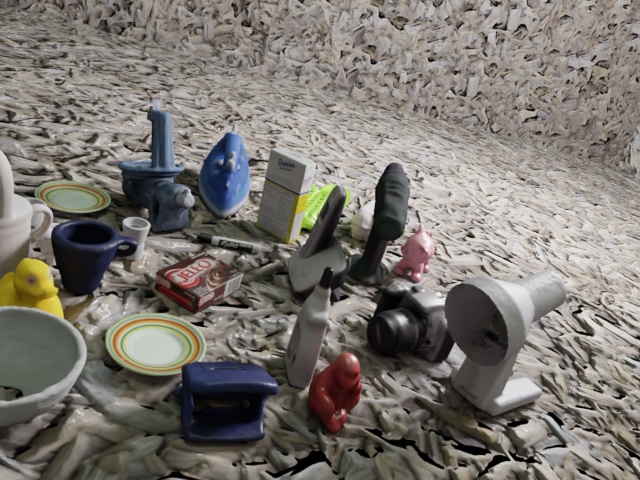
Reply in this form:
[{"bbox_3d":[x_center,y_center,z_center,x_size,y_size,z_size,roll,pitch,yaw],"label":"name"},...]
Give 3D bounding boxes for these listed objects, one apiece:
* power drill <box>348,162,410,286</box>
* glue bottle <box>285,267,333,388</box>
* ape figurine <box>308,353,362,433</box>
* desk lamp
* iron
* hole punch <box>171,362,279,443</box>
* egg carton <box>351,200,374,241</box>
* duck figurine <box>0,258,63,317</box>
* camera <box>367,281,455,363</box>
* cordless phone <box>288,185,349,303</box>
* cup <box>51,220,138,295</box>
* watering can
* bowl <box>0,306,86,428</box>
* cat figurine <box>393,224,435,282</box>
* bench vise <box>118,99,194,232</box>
[{"bbox_3d":[0.119,-0.028,1.118,0.075,0.208,0.229,16,24,-3],"label":"power drill"},{"bbox_3d":[-0.010,0.113,0.781,0.037,0.173,0.078,11,25,-13],"label":"glue bottle"},{"bbox_3d":[0.025,0.188,0.743,0.078,0.092,0.076,1,29,-32],"label":"ape figurine"},{"bbox_3d":[0.268,0.144,0.845,0.204,0.213,0.117,-3,31,-37],"label":"desk lamp"},{"bbox_3d":[-0.202,-0.161,1.273,0.119,0.141,0.258,10,25,-14],"label":"iron"},{"bbox_3d":[-0.113,0.176,0.681,0.109,0.091,0.101,6,26,-22],"label":"hole punch"},{"bbox_3d":[0.135,-0.038,1.316,0.107,0.069,0.150,24,25,15],"label":"egg carton"},{"bbox_3d":[-0.381,0.063,0.752,0.104,0.086,0.078,29,27,24],"label":"duck figurine"},{"bbox_3d":[0.137,0.127,0.933,0.137,0.101,0.142,-4,31,-38],"label":"camera"},{"bbox_3d":[0.009,0.004,1.008,0.094,0.185,0.147,9,26,-17],"label":"cordless phone"},{"bbox_3d":[-0.333,0.030,0.842,0.118,0.095,0.091,4,27,-25],"label":"cup"},{"bbox_3d":[-0.452,-0.030,0.773,0.100,0.194,0.173,23,25,13],"label":"watering can"},{"bbox_3d":[-0.342,0.146,0.615,0.167,0.075,0.167,14,25,-6],"label":"bowl"},{"bbox_3d":[0.204,0.020,1.181,0.067,0.118,0.128,23,25,14],"label":"cat figurine"},{"bbox_3d":[-0.287,-0.139,1.077,0.207,0.220,0.122,27,26,21],"label":"bench vise"}]
